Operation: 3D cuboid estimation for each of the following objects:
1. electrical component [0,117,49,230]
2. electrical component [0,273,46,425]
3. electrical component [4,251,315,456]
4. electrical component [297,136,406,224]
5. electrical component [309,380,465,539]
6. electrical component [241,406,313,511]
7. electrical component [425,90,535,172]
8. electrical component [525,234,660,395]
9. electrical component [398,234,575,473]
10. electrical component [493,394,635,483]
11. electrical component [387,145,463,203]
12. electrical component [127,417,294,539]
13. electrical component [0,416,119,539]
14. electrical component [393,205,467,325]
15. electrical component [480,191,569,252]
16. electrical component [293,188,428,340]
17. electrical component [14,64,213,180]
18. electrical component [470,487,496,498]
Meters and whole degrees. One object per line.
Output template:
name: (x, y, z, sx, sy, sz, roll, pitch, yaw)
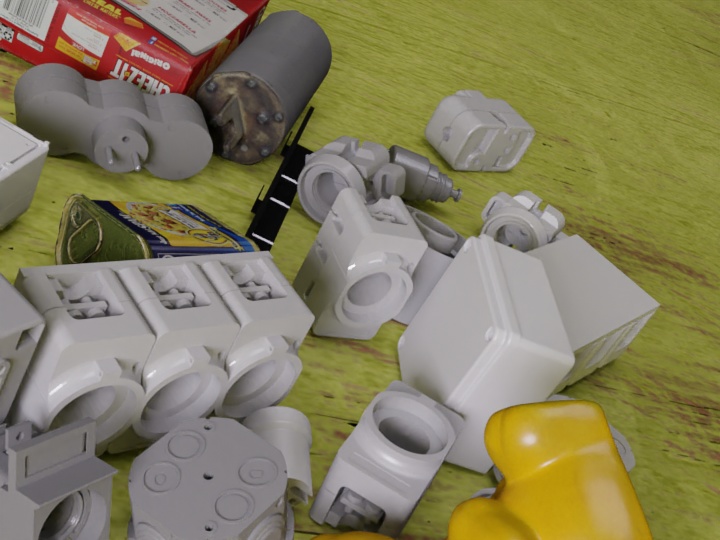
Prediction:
electrical component: (-0.233, -0.054, 0.635, 0.062, 0.061, 0.096, 30, 31, 2)
electrical component: (-0.204, 0.055, 0.456, 0.056, 0.108, 0.109, 42, 33, 15)
electrical component: (-0.107, 0.047, 0.562, 0.150, 0.089, 0.061, -5, 45, -43)
electrical component: (-0.013, -0.068, 0.832, 0.078, 0.058, 0.057, 16, 30, 23)
electrical component: (0.018, 0.107, 0.606, 0.050, 0.055, 0.089, 30, 31, 10)
electrical component: (-0.045, 0.103, 0.582, 0.040, 0.040, 0.046, 15, 39, -22)
electrical component: (0.113, -0.134, 1.034, 0.095, 0.053, 0.059, -4, 44, -42)
electrical component: (0.145, 0.036, 0.808, 0.089, 0.061, 0.150, 44, 34, 22)
electrical component: (0.076, 0.052, 0.685, 0.056, 0.108, 0.108, 21, 32, -19)
electrical component: (0.129, 0.123, 0.681, 0.080, 0.051, 0.080, 21, 32, -14)
electrical component: (0.050, -0.077, 0.915, 0.078, 0.040, 0.040, 20, 32, -14)
electrical component: (-0.071, 0.114, 0.514, 0.080, 0.051, 0.080, 2, 39, -2)
electrical component: (-0.144, 0.102, 0.475, 0.064, 0.081, 0.042, 21, 24, 33)
electrical component: (0.041, -0.007, 0.808, 0.099, 0.064, 0.099, 26, 18, -9)
electrical component: (0.134, -0.029, 0.898, 0.078, 0.058, 0.057, 36, 29, 11)
electrical component: (0.000, 0.000, 0.717, 0.050, 0.089, 0.055, 7, 37, -32)
electrical component: (-0.169, -0.093, 0.750, 0.138, 0.052, 0.073, 10, 36, -29)
electrical component: (0.090, 0.147, 0.628, 0.046, 0.040, 0.040, 6, 38, -41)
